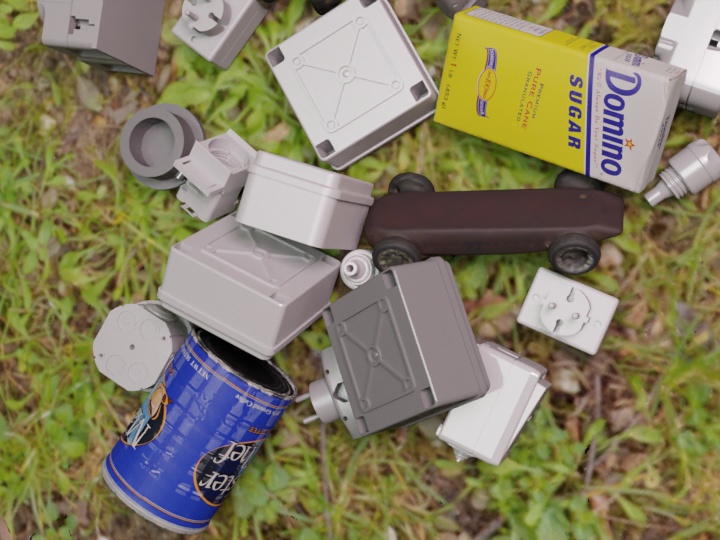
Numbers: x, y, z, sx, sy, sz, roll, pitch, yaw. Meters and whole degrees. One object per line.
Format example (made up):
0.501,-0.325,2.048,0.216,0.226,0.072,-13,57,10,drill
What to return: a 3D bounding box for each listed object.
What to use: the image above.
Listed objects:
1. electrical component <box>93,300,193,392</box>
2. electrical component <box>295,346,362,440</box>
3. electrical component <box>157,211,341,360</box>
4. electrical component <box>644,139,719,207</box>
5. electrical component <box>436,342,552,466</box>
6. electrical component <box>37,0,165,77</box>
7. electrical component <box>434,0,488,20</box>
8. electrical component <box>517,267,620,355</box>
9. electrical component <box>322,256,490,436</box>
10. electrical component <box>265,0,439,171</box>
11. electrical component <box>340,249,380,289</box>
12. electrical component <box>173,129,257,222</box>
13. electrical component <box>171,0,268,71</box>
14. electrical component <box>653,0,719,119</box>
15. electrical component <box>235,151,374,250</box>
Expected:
-0.185,0.066,0.928,0.080,0.051,0.080,-1,88,15,electrical component
-0.016,0.102,0.885,0.079,0.043,0.077,-23,82,13,electrical component
-0.088,0.010,0.871,0.109,0.109,0.056,26,118,14,electrical component
0.247,-0.071,0.826,0.061,0.035,0.035,-37,79,13,electrical component
0.105,0.111,0.843,0.061,0.062,0.096,25,94,15,electrical component
-0.214,-0.271,0.922,0.060,0.105,0.186,8,90,15,electrical component
0.087,-0.244,0.855,0.043,0.077,0.079,43,98,13,electrical component
0.159,0.031,0.824,0.066,0.077,0.047,24,94,15,electrical component
0.032,0.059,0.810,0.109,0.056,0.108,-33,71,52,electrical component
-0.004,-0.156,0.886,0.109,0.056,0.108,-30,80,12,electrical component
0.000,0.000,0.876,0.035,0.061,0.035,-1,88,15,electrical component
-0.120,-0.078,0.906,0.042,0.081,0.063,41,126,14,electrical component
-0.126,-0.216,0.911,0.047,0.077,0.065,39,97,13,electrical component
0.260,-0.171,0.817,0.059,0.054,0.095,22,94,15,electrical component
-0.041,-0.055,0.863,0.078,0.113,0.057,18,95,15,electrical component
